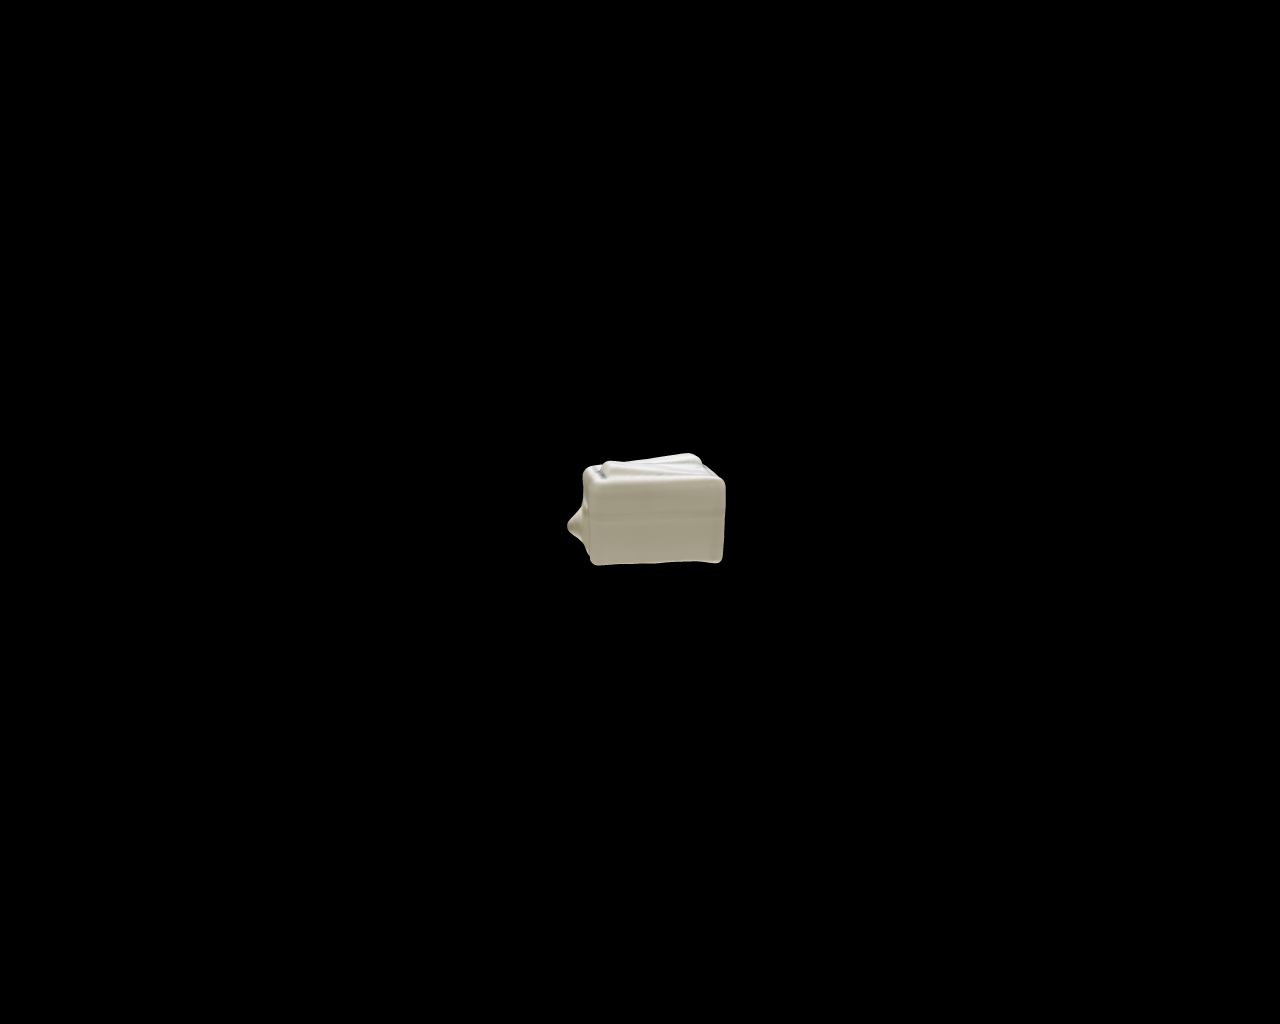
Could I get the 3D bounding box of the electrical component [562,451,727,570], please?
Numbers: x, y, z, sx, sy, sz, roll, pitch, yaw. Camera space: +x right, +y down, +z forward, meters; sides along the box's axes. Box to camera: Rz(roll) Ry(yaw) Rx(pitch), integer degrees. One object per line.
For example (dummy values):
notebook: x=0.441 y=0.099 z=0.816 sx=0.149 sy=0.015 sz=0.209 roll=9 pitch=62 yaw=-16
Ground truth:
electrical component: x=0.001 y=-0.003 z=0.650 sx=0.096 sy=0.061 sz=0.062 roll=-1 pitch=12 yaw=-7
